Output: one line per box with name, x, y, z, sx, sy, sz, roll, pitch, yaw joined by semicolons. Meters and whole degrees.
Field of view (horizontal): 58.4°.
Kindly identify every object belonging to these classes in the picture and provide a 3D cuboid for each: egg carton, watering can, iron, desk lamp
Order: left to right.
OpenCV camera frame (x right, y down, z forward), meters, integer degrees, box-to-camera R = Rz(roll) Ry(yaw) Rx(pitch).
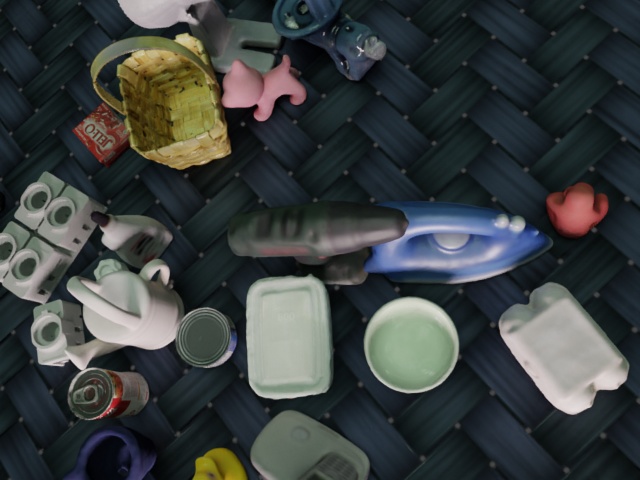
watering can;-0.276;0.101;0.791;0.100;0.194;0.173;12;78;15
desk lamp;-0.183;-0.362;0.889;0.202;0.214;0.118;11;77;15
iron;0.180;-0.012;0.752;0.258;0.142;0.118;-1;75;12
egg carton;0.303;0.135;0.723;0.107;0.069;0.150;-36;71;1

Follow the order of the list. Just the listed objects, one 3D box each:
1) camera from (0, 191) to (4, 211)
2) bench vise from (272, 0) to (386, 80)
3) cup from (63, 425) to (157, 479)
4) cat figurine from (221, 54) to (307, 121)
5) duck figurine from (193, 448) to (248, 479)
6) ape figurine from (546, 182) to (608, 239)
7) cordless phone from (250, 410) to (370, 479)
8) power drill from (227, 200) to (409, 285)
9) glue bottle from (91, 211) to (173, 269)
camera;-0.618;-0.026;0.949;0.143;0.101;0.137;-13;72;8
bench vise;0.011;-0.349;0.840;0.207;0.220;0.121;19;80;17
cup;-0.279;0.306;0.788;0.117;0.095;0.091;-25;71;5
cat figurine;-0.095;-0.244;0.888;0.128;0.118;0.067;-27;71;4
duck figurine;-0.141;0.332;0.756;0.077;0.086;0.104;-14;72;8
ape figurine;0.339;-0.046;0.754;0.077;0.092;0.076;23;81;17
cordless phone;-0.023;0.276;0.693;0.147;0.185;0.094;24;81;17
power drill;0.007;0.003;0.750;0.229;0.209;0.075;-1;75;12
glue bottle;-0.281;-0.009;0.834;0.037;0.173;0.078;32;84;19
